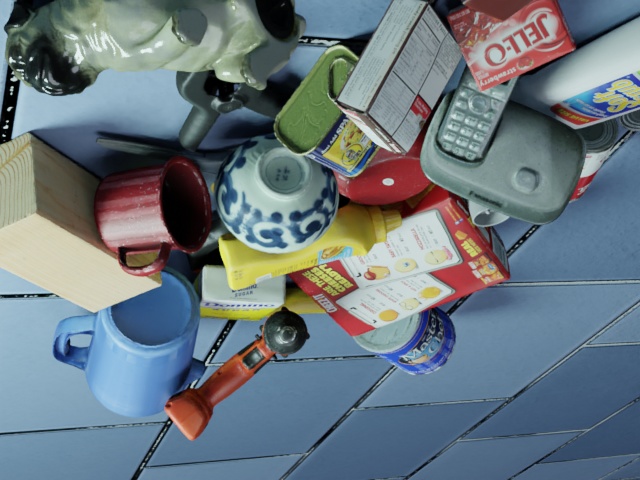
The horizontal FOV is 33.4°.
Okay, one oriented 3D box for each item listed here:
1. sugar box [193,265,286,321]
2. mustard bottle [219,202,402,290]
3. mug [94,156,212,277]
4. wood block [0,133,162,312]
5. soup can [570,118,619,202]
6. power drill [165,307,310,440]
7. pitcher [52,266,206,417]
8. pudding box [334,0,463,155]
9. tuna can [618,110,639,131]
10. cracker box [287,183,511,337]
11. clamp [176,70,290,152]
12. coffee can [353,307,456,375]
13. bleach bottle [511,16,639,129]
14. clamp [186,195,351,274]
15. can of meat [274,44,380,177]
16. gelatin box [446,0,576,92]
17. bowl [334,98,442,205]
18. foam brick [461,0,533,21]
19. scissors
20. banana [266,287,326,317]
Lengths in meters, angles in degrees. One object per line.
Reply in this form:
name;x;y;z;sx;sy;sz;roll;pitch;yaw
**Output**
sugar box;-0.100;0.064;1.246;0.093;0.048;0.176;3;172;-11
mustard bottle;-0.007;0.001;1.113;0.191;0.058;0.096;-14;169;-7
mug;-0.163;-0.019;1.019;0.082;0.117;0.093;-7;153;24
wood block;-0.252;-0.011;1.052;0.091;0.090;0.205;-21;152;18
soup can;0.266;-0.093;1.124;0.068;0.068;0.102;-7;153;-10
power drill;-0.092;0.152;1.241;0.187;0.057;0.184;-39;178;-4
pitcher;-0.216;0.116;1.245;0.149;0.145;0.243;-36;169;-23
pudding box;0.070;-0.141;0.914;0.039;0.113;0.090;25;174;34
tuna can;0.341;-0.148;1.085;0.086;0.034;0.086;-9;154;-5
cracker box;0.087;0.013;1.225;0.214;0.072;0.164;-22;135;23
clamp;-0.090;-0.127;0.945;0.120;0.039;0.171;-22;155;8
coffee can;0.113;0.118;1.441;0.103;0.103;0.140;-22;152;19
bleach bottle;0.275;-0.151;1.021;0.251;0.068;0.102;-24;149;28
clamp;-0.090;-0.014;1.157;0.210;0.036;0.164;-28;160;38
can of meat;0.022;-0.113;0.966;0.102;0.057;0.083;-53;144;11
gelatin box;0.163;-0.178;0.908;0.089;0.073;0.030;-22;-166;21
bowl;0.066;-0.082;1.081;0.162;0.055;0.162;-9;153;-5
foam brick;0.151;-0.221;0.843;0.052;0.051;0.078;12;145;-41
scissors;-0.132;-0.070;1.066;0.201;0.016;0.096;1;151;-23
banana;-0.009;0.079;1.363;0.198;0.037;0.069;0;-172;9
